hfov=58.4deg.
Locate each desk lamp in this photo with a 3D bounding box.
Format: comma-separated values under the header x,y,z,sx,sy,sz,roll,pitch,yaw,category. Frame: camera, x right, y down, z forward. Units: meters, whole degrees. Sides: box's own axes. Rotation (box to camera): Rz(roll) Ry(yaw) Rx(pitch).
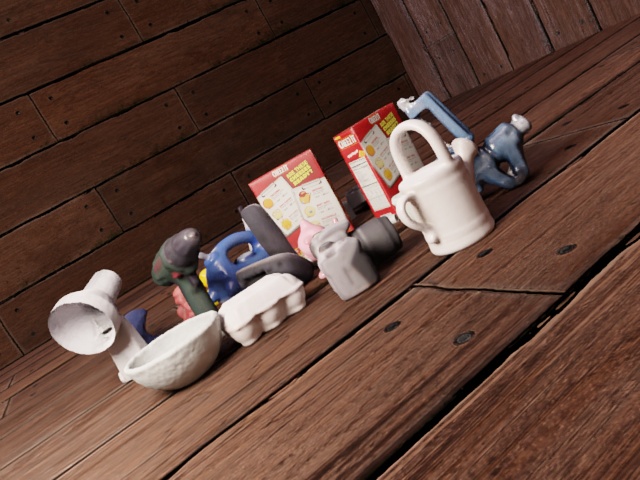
x,y,z,sx,sy,sz,roll,pitch,yaw,category
-0.405,0.171,1.126,0.118,0.214,0.203,-27,10,13,desk lamp

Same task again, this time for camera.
x,y,z,sx,sy,sz,roll,pitch,yaw,category
0.060,0.012,0.919,0.137,0.101,0.143,-30,10,-1,camera

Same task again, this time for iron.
x,y,z,sx,sy,sz,roll,pitch,yaw,category
-0.170,0.040,1.319,0.118,0.141,0.259,-21,13,39,iron

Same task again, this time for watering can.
x,y,z,sx,sy,sz,roll,pitch,yaw,category
0.169,-0.088,0.833,0.100,0.194,0.173,-22,13,37,watering can

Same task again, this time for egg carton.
x,y,z,sx,sy,sz,roll,pitch,yaw,category
-0.098,0.112,0.960,0.150,0.069,0.107,-34,11,-21,egg carton

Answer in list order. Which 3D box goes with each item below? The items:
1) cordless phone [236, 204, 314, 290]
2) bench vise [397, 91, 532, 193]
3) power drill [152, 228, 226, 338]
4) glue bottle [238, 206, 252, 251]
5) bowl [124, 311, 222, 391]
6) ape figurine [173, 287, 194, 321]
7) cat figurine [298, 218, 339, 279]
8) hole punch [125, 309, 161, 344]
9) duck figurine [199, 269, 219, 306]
x,y,z,sx,sy,sz,roll,pitch,yaw,category
-0.111,0.024,1.100,0.147,0.185,0.094,-23,12,33,cordless phone
0.237,-0.169,0.970,0.207,0.220,0.121,-31,10,-5,bench vise
-0.232,0.085,1.076,0.076,0.208,0.229,-37,12,-36,power drill
-0.157,-0.011,1.444,0.078,0.173,0.037,-34,11,-21,glue bottle
-0.220,0.188,0.914,0.167,0.075,0.167,-29,10,6,bowl
-0.304,0.146,1.314,0.076,0.092,0.077,-33,11,-15,ape figurine
0.010,0.004,1.054,0.067,0.118,0.128,-20,14,43,cat figurine
-0.433,0.220,1.316,0.108,0.091,0.101,-21,13,41,hole punch
-0.262,0.111,1.389,0.077,0.086,0.105,-24,12,31,duck figurine
